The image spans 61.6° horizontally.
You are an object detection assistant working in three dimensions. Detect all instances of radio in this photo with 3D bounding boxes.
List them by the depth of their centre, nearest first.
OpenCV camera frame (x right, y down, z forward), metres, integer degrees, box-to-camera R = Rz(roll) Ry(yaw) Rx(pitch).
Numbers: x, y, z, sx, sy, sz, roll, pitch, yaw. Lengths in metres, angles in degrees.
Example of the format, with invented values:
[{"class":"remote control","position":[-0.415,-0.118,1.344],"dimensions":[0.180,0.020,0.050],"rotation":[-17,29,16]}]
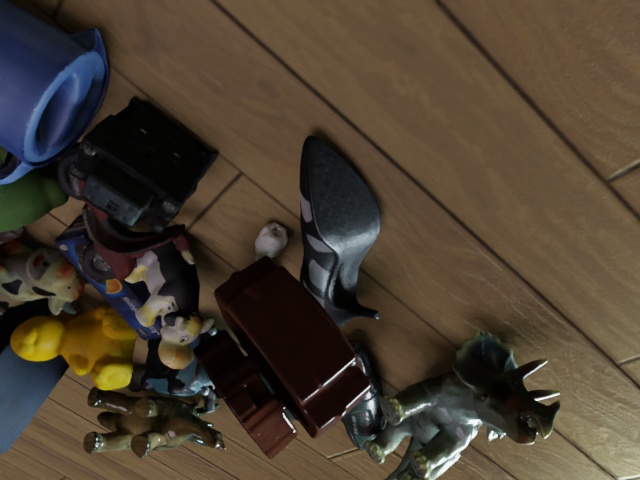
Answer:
[{"class":"radio","position":[-0.484,0.202,0.850],"dimensions":[0.073,0.230,0.130],"rotation":[-1,127,15]}]

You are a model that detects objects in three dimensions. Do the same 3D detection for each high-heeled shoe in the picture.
[{"class":"high-heeled shoe","position":[-0.001,-0.002,0.630],"dimensions":[0.145,0.086,0.248],"rotation":[10,123,53]}]

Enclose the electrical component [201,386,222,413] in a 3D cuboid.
[{"class":"electrical component","position":[-0.142,0.253,0.879],"dimensions":[0.078,0.045,0.102],"rotation":[-15,164,37]}]

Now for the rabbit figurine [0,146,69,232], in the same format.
[{"class":"rabbit figurine","position":[-0.381,-0.096,0.616],"dimensions":[0.159,0.121,0.170],"rotation":[-4,132,13]}]

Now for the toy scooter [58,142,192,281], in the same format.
[{"class":"toy scooter","position":[-0.224,-0.034,0.639],"dimensions":[0.135,0.075,0.183],"rotation":[1,114,8]}]

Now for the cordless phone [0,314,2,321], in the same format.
[{"class":"cordless phone","position":[-0.503,0.086,0.755],"dimensions":[0.147,0.089,0.184],"rotation":[0,150,18]}]

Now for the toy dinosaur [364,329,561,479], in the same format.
[{"class":"toy dinosaur","position":[0.171,0.245,0.735],"dimensions":[0.131,0.192,0.404],"rotation":[58,160,22]}]

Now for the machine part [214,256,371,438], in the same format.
[{"class":"machine part","position":[-0.034,0.130,0.649],"dimensions":[0.201,0.087,0.201],"rotation":[51,162,18]}]

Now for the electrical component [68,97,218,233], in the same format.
[{"class":"electrical component","position":[-0.185,-0.074,0.560],"dimensions":[0.115,0.134,0.058],"rotation":[33,131,-13]}]

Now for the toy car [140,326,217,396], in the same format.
[{"class":"toy car","position":[-0.203,0.193,0.836],"dimensions":[0.103,0.109,0.162],"rotation":[23,148,-38]}]

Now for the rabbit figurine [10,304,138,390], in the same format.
[{"class":"rabbit figurine","position":[-0.377,0.146,0.825],"dimensions":[0.173,0.121,0.162],"rotation":[7,-175,-32]}]

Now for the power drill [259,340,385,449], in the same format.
[{"class":"power drill","position":[-0.003,0.232,0.825],"dimensions":[0.207,0.086,0.231],"rotation":[-9,127,17]}]

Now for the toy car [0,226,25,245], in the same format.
[{"class":"toy car","position":[-0.490,-0.005,0.758],"dimensions":[0.202,0.089,0.053],"rotation":[-11,131,28]}]

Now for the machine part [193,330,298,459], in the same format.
[{"class":"machine part","position":[-0.098,0.200,0.716],"dimensions":[0.179,0.056,0.179],"rotation":[49,164,20]}]

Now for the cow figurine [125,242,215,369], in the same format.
[{"class":"cow figurine","position":[-0.183,0.074,0.688],"dimensions":[0.098,0.167,0.068],"rotation":[-37,156,18]}]

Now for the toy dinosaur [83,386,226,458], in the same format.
[{"class":"toy dinosaur","position":[-0.305,0.320,0.939],"dimensions":[0.472,0.105,0.198],"rotation":[-6,158,41]}]

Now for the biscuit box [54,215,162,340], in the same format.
[{"class":"biscuit box","position":[-0.275,0.054,0.759],"dimensions":[0.063,0.059,0.202],"rotation":[-12,126,28]}]

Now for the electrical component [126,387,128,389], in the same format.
[{"class":"electrical component","position":[-0.368,0.244,0.976],"dimensions":[0.063,0.021,0.094],"rotation":[-7,130,50]}]

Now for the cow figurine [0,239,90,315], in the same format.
[{"class":"cow figurine","position":[-0.428,0.058,0.795],"dimensions":[0.195,0.085,0.127],"rotation":[-15,133,36]}]
